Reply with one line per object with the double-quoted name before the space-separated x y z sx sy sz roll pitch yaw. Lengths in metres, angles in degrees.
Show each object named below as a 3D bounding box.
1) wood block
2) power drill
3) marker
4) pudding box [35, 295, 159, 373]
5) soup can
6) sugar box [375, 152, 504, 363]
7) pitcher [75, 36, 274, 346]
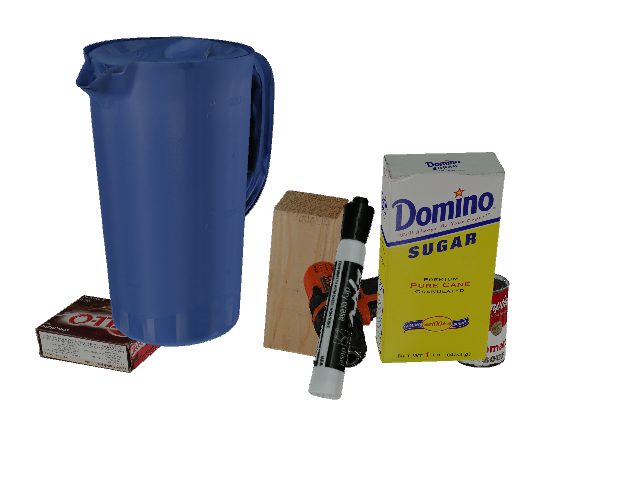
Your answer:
"wood block" -0.021 0.045 1.486 0.090 0.206 0.090 9 22 9
"power drill" 0.082 0.071 1.157 0.187 0.057 0.184 -4 28 -9
"marker" 0.013 0.032 0.626 0.020 0.121 0.020 10 -16 3
"pudding box" -0.224 0.096 1.115 0.114 0.039 0.089 5 21 21
"soup can" 0.197 0.098 1.324 0.068 0.102 0.068 -1 18 0
"sugar box" 0.095 0.016 0.874 0.093 0.176 0.048 -2 30 -4
"pitcher" -0.113 -0.045 0.879 0.149 0.243 0.145 0 19 -3
